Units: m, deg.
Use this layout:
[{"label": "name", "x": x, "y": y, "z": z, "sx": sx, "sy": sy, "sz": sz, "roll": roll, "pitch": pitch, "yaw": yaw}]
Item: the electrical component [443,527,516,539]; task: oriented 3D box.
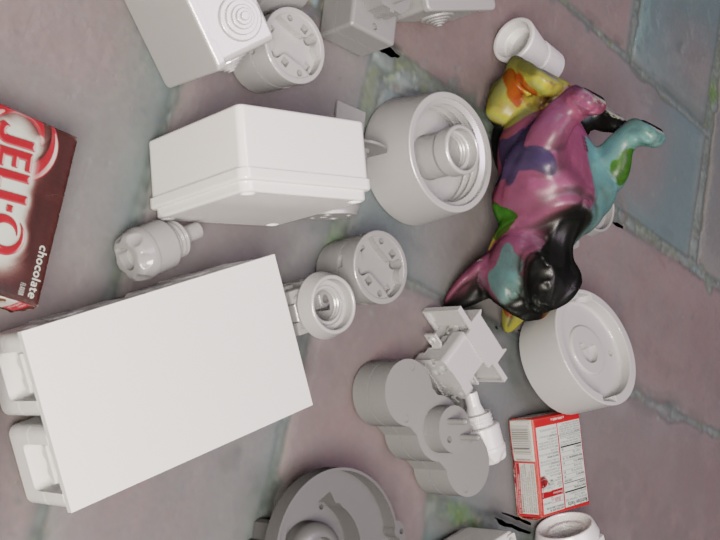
[{"label": "electrical component", "x": 0.077, "y": 0.249, "z": 0.846, "sx": 0.096, "sy": 0.061, "sz": 0.061, "roll": -17, "pitch": 96, "yaw": -43}]

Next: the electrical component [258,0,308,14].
[{"label": "electrical component", "x": -0.066, "y": -0.212, "z": 0.779, "sx": 0.047, "sy": 0.055, "sz": 0.055, "roll": -11, "pitch": 92, "yaw": -46}]

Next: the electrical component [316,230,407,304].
[{"label": "electrical component", "x": 0.000, "y": 0.000, "z": 0.817, "sx": 0.055, "sy": 0.047, "sz": 0.055, "roll": 7, "pitch": 80, "yaw": -42}]

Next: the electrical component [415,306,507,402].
[{"label": "electrical component", "x": 0.080, "y": 0.071, "z": 0.887, "sx": 0.063, "sy": 0.042, "sz": 0.081, "roll": -49, "pitch": 116, "yaw": -31}]

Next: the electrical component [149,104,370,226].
[{"label": "electrical component", "x": -0.068, "y": -0.067, "z": 0.721, "sx": 0.109, "sy": 0.109, "sz": 0.056, "roll": 1, "pitch": 81, "yaw": -43}]

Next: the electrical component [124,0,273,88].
[{"label": "electrical component", "x": -0.110, "y": -0.174, "z": 0.704, "sx": 0.048, "sy": 0.100, "sz": 0.099, "roll": -33, "pitch": 107, "yaw": -27}]

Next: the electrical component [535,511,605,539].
[{"label": "electrical component", "x": 0.187, "y": 0.251, "z": 0.952, "sx": 0.078, "sy": 0.058, "sz": 0.057, "roll": -24, "pitch": 104, "yaw": -42}]

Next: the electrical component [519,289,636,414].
[{"label": "electrical component", "x": 0.190, "y": 0.078, "z": 0.969, "sx": 0.108, "sy": 0.060, "sz": 0.108, "roll": 21, "pitch": 55, "yaw": -34}]

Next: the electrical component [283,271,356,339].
[{"label": "electrical component", "x": -0.037, "y": 0.027, "z": 0.773, "sx": 0.066, "sy": 0.055, "sz": 0.048, "roll": -18, "pitch": 97, "yaw": -43}]

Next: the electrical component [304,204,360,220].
[{"label": "electrical component", "x": -0.023, "y": -0.067, "z": 0.805, "sx": 0.045, "sy": 0.045, "sz": 0.055, "roll": 1, "pitch": 84, "yaw": -43}]

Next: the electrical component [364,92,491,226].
[{"label": "electrical component", "x": 0.062, "y": -0.093, "z": 0.878, "sx": 0.108, "sy": 0.060, "sz": 0.108, "roll": 7, "pitch": 80, "yaw": -42}]

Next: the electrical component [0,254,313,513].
[{"label": "electrical component", "x": -0.129, "y": 0.065, "z": 0.679, "sx": 0.186, "sy": 0.060, "sz": 0.105, "roll": -19, "pitch": 98, "yaw": -43}]

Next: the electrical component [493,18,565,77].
[{"label": "electrical component", "x": 0.160, "y": -0.199, "z": 0.997, "sx": 0.065, "sy": 0.044, "sz": 0.044, "roll": 24, "pitch": 68, "yaw": -44}]

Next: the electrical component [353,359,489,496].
[{"label": "electrical component", "x": 0.061, "y": 0.124, "z": 0.839, "sx": 0.138, "sy": 0.074, "sz": 0.052, "roll": 51, "pitch": 54, "yaw": -26}]

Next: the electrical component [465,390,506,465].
[{"label": "electrical component", "x": 0.100, "y": 0.132, "z": 0.902, "sx": 0.035, "sy": 0.035, "sz": 0.061, "roll": -18, "pitch": 94, "yaw": -43}]

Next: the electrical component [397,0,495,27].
[{"label": "electrical component", "x": 0.061, "y": -0.256, "z": 0.906, "sx": 0.100, "sy": 0.048, "sz": 0.099, "roll": -14, "pitch": 94, "yaw": -43}]

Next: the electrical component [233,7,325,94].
[{"label": "electrical component", "x": -0.062, "y": -0.157, "z": 0.780, "sx": 0.055, "sy": 0.047, "sz": 0.055, "roll": 7, "pitch": 80, "yaw": -42}]

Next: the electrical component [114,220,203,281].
[{"label": "electrical component", "x": -0.129, "y": -0.017, "z": 0.708, "sx": 0.061, "sy": 0.035, "sz": 0.035, "roll": -27, "pitch": 103, "yaw": -44}]

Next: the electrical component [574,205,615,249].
[{"label": "electrical component", "x": 0.199, "y": -0.058, "z": 1.003, "sx": 0.058, "sy": 0.057, "sz": 0.078, "roll": -20, "pitch": 98, "yaw": -43}]

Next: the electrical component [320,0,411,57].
[{"label": "electrical component", "x": 0.013, "y": -0.212, "z": 0.837, "sx": 0.047, "sy": 0.077, "sz": 0.065, "roll": 17, "pitch": 73, "yaw": -40}]
